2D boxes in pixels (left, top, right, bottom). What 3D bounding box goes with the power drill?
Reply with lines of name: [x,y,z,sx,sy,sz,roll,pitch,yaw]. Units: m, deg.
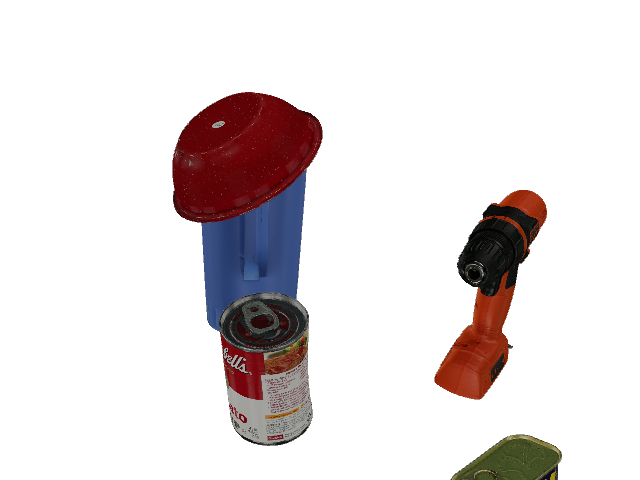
power drill: [0.162,0.057,1.033,0.057,0.188,0.184,22,29,19]

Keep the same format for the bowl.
bowl: [-0.082,-0.091,1.007,0.162,0.055,0.162,-21,35,16]

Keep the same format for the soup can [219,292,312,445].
soup can: [-0.041,0.100,0.829,0.068,0.102,0.068,-2,36,1]

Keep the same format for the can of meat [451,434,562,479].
can of meat: [0.158,0.226,0.897,0.101,0.084,0.058,-25,28,-39]

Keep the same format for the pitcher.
pitcher: [-0.082,-0.010,1.269,0.145,0.243,0.148,12,18,38]
